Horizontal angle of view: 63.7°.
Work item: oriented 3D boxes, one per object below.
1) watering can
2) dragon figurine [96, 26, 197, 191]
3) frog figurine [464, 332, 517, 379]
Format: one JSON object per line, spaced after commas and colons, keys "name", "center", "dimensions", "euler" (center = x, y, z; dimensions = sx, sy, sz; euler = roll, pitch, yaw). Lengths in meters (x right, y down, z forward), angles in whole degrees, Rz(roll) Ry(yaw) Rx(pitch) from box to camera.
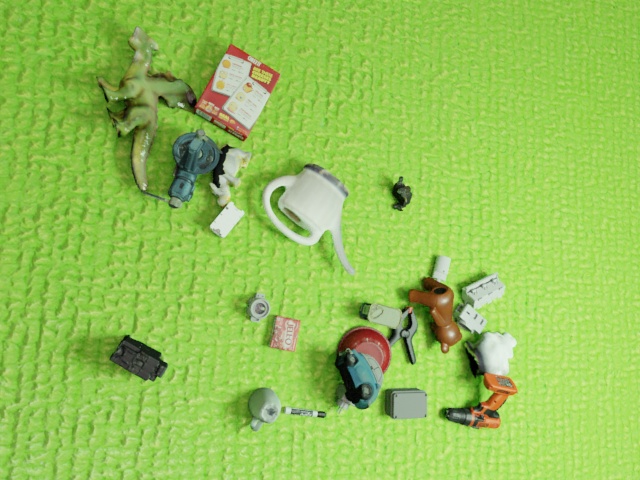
{"name": "watering can", "center": [0.004, -0.073, 1.459], "dimensions": [0.346, 0.103, 0.227], "euler": [37, 75, -9]}
{"name": "dragon figurine", "center": [-0.441, -0.355, 1.370], "dimensions": [0.245, 0.122, 0.407], "euler": [-23, 100, -25]}
{"name": "frog figurine", "center": [0.537, 0.345, 1.569], "dimensions": [0.160, 0.121, 0.139], "euler": [-18, 71, -6]}
